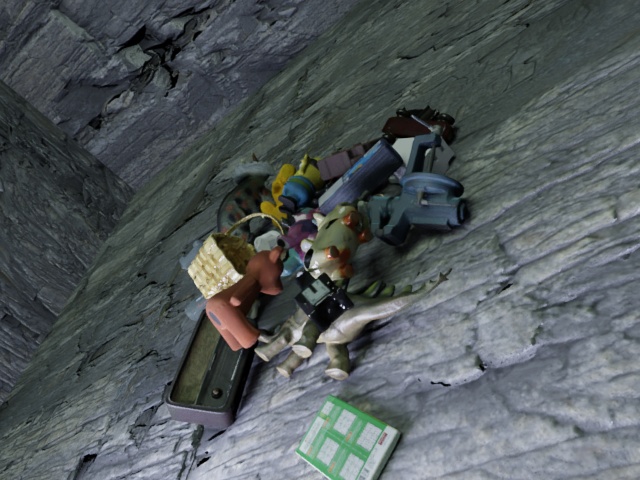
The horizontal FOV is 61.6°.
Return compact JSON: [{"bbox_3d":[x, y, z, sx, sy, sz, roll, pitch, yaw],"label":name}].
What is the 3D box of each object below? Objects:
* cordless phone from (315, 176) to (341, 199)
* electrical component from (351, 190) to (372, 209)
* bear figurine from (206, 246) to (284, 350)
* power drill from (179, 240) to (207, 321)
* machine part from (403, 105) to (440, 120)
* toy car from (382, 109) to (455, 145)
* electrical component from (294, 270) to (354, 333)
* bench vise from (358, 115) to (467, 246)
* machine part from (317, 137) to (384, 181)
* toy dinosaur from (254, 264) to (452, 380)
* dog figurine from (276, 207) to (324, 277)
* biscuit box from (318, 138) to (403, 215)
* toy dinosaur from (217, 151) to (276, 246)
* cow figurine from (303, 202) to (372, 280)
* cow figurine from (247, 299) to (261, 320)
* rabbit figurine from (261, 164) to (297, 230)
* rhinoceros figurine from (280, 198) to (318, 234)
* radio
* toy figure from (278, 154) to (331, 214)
[{"bbox_3d":[0.089,-0.142,1.326,0.147,0.088,0.184,-11,31,52],"label":"cordless phone"},{"bbox_3d":[0.071,-0.066,1.118,0.094,0.021,0.063,-44,-5,7],"label":"electrical component"},{"bbox_3d":[-0.129,0.111,1.085,0.196,0.132,0.120,-40,4,-30],"label":"bear figurine"},{"bbox_3d":[-0.296,0.096,1.482,0.232,0.086,0.207,-45,60,17],"label":"power drill"},{"bbox_3d":[0.239,-0.303,1.357,0.084,0.039,0.139,-52,27,0],"label":"machine part"},{"bbox_3d":[0.228,-0.256,1.262,0.202,0.053,0.089,22,83,50],"label":"toy car"},{"bbox_3d":[-0.003,0.096,0.908,0.075,0.047,0.119,-41,27,-10],"label":"electrical component"},{"bbox_3d":[0.184,-0.108,1.036,0.224,0.128,0.240,-1,71,47],"label":"bench vise"},{"bbox_3d":[0.079,-0.196,1.287,0.179,0.056,0.179,-20,9,3],"label":"machine part"},{"bbox_3d":[0.026,0.139,0.963,0.472,0.105,0.198,-15,39,46],"label":"toy dinosaur"},{"bbox_3d":[-0.002,-0.004,1.209,0.192,0.108,0.219,14,34,21],"label":"dog figurine"},{"bbox_3d":[0.087,-0.126,1.163,0.202,0.062,0.059,-43,21,17],"label":"biscuit box"},{"bbox_3d":[-0.231,-0.090,1.583,0.131,0.192,0.405,-12,41,53],"label":"toy dinosaur"},{"bbox_3d":[0.027,0.000,1.017,0.127,0.085,0.195,-19,30,39],"label":"cow figurine"},{"bbox_3d":[-0.221,0.200,1.295,0.167,0.068,0.098,-30,40,34],"label":"cow figurine"},{"bbox_3d":[-0.100,-0.104,1.502,0.162,0.122,0.173,-20,55,48],"label":"rabbit figurine"},{"bbox_3d":[-0.047,-0.085,1.394,0.112,0.073,0.190,6,57,4],"label":"rhinoceros figurine"},{"bbox_3d":[-0.213,0.259,1.102,0.073,0.131,0.230,95,-173,-49],"label":"radio"},{"bbox_3d":[-0.036,-0.135,1.343,0.180,0.089,0.082,-59,5,-37],"label":"toy figure"}]
